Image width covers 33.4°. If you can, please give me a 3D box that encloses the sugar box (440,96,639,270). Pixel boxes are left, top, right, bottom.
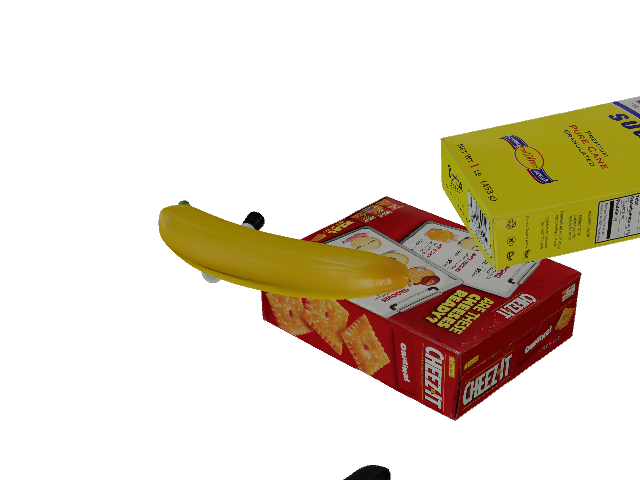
[{"bbox_3d":[0.170,-0.041,0.641,0.176,0.048,0.093,-15,39,-6],"label":"sugar box"}]

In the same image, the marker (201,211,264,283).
[{"bbox_3d":[-0.081,0.004,1.015,0.020,0.020,0.121,0,26,20],"label":"marker"}]

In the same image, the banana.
[{"bbox_3d":[-0.040,0.005,0.701,0.198,0.037,0.069,19,36,31],"label":"banana"}]

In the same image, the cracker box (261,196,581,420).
[{"bbox_3d":[0.080,0.048,0.890,0.214,0.072,0.163,24,38,39],"label":"cracker box"}]

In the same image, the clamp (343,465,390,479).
[{"bbox_3d":[-0.038,0.200,0.633,0.210,0.036,0.164,-5,28,1],"label":"clamp"}]
